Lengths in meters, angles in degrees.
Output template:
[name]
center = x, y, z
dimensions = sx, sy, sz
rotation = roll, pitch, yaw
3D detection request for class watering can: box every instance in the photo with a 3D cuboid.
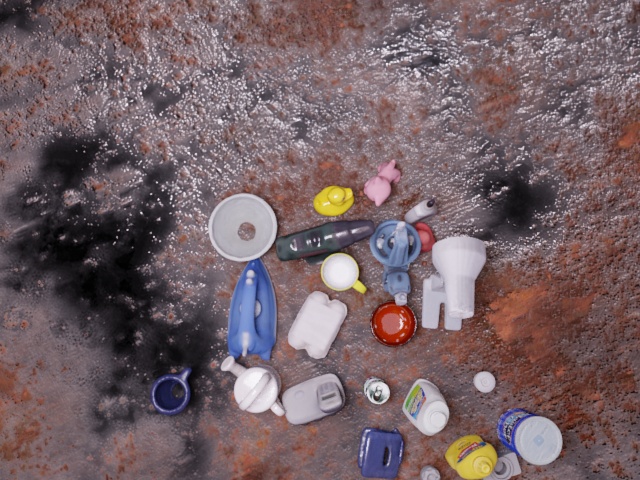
[watering can]
center = -0.151, 0.336, 1.297
dimensions = 0.173, 0.194, 0.101
rotation = 20, 82, 3

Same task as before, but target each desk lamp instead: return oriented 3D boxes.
[desk lamp]
center = 0.310, 0.106, 1.325
dimensions = 0.118, 0.213, 0.203
rotation = 4, 81, 1

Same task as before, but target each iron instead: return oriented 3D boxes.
[iron]
center = -0.164, 0.155, 1.351
dimensions = 0.118, 0.141, 0.258
rotation = 1, 82, 0

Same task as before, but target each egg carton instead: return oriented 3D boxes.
[egg carton]
center = -0.007, 0.204, 1.381
dimensions = 0.107, 0.069, 0.150
rotation = 26, 82, 3

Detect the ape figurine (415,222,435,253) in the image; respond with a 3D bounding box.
[ape figurine]
center = 0.249, -0.004, 1.402
dimensions = 0.076, 0.092, 0.078
rotation = 39, 83, 5

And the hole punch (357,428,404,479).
[hole punch]
center = 0.143, 0.494, 1.328
dimensions = 0.101, 0.091, 0.109
rotation = 9, 82, 1

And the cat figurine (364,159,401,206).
[cat figurine]
center = 0.152, -0.142, 1.409
dimensions = 0.067, 0.118, 0.128
rotation = 31, 83, 4

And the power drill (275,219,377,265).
[power drill]
center = 0.012, 0.005, 1.340
dimensions = 0.229, 0.208, 0.075
rotation = -13, 82, -2

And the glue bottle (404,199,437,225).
[glue bottle]
center = 0.251, -0.073, 1.371
dimensions = 0.078, 0.173, 0.037
rotation = -23, 82, -3

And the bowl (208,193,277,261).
[bowl]
center = -0.186, -0.026, 1.411
dimensions = 0.167, 0.075, 0.167
rotation = 0, 82, 0

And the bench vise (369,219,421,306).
[bench vise]
center = 0.192, 0.039, 1.331
dimensions = 0.121, 0.220, 0.207
rotation = -23, 82, -3

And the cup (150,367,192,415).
[cup]
center = -0.333, 0.347, 1.344
dimensions = 0.091, 0.095, 0.118
rotation = 34, 83, 5

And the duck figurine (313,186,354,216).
[duck figurine]
center = 0.035, -0.103, 1.418
dimensions = 0.104, 0.086, 0.077
rotation = -15, 82, -2

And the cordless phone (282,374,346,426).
[cordless phone]
center = -0.013, 0.370, 1.298
dimensions = 0.147, 0.185, 0.094
rotation = -23, 82, -3
